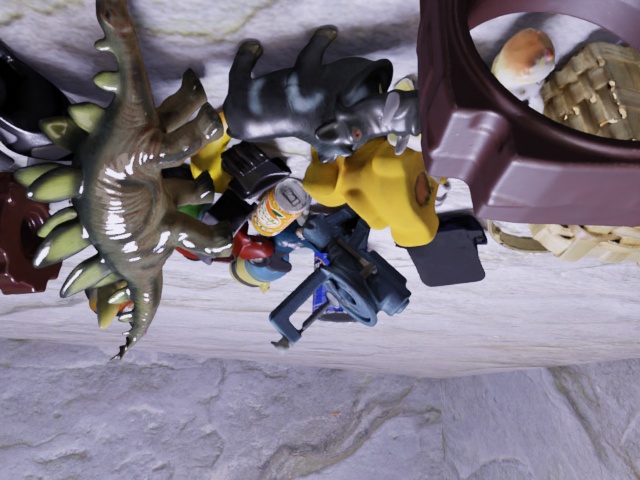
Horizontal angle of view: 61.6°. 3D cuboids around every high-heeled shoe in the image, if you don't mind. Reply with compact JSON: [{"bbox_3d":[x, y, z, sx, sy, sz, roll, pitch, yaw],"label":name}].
[{"bbox_3d":[-0.278,-0.152,0.472,0.248,0.086,0.145,19,151,-35],"label":"high-heeled shoe"}]

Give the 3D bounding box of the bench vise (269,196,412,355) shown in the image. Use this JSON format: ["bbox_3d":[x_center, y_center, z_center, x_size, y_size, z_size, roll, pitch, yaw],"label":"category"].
[{"bbox_3d":[0.008,0.062,0.798,0.223,0.240,0.129,46,163,1],"label":"bench vise"}]

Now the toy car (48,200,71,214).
[{"bbox_3d":[-0.322,-0.031,0.846,0.074,0.056,0.201,-10,157,30],"label":"toy car"}]

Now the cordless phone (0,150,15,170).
[{"bbox_3d":[-0.387,-0.114,0.489,0.184,0.088,0.146,21,167,20],"label":"cordless phone"}]

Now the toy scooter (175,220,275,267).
[{"bbox_3d":[-0.165,-0.011,0.844,0.184,0.075,0.135,10,157,13],"label":"toy scooter"}]

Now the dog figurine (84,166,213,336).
[{"bbox_3d":[-0.242,0.019,0.743,0.192,0.219,0.108,-7,162,25],"label":"dog figurine"}]

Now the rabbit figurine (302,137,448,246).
[{"bbox_3d":[0.044,-0.067,0.638,0.173,0.121,0.162,10,178,42],"label":"rabbit figurine"}]

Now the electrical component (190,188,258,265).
[{"bbox_3d":[-0.126,-0.027,0.722,0.048,0.119,0.075,37,125,-7],"label":"electrical component"}]

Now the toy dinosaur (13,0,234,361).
[{"bbox_3d":[-0.200,-0.023,0.575,0.198,0.105,0.470,-13,135,-19],"label":"toy dinosaur"}]

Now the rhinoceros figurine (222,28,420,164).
[{"bbox_3d":[0.001,-0.123,0.482,0.191,0.112,0.073,4,159,18],"label":"rhinoceros figurine"}]

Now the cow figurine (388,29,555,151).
[{"bbox_3d":[0.152,-0.131,0.507,0.098,0.068,0.167,11,162,-40],"label":"cow figurine"}]

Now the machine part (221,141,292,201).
[{"bbox_3d":[-0.080,-0.084,0.662,0.084,0.039,0.139,-21,170,1],"label":"machine part"}]

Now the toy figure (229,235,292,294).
[{"bbox_3d":[-0.110,0.042,0.998,0.089,0.082,0.180,29,160,-14],"label":"toy figure"}]

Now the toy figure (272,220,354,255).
[{"bbox_3d":[-0.002,-0.004,0.898,0.154,0.057,0.064,3,-161,-8],"label":"toy figure"}]

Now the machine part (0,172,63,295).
[{"bbox_3d":[-0.424,-0.008,0.761,0.056,0.179,0.179,-1,160,2],"label":"machine part"}]

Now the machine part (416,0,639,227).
[{"bbox_3d":[0.169,-0.115,0.352,0.202,0.201,0.087,3,158,-1],"label":"machine part"}]

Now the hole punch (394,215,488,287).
[{"bbox_3d":[0.209,0.004,0.879,0.142,0.092,0.115,-7,129,32],"label":"hole punch"}]

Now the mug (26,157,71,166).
[{"bbox_3d":[-0.300,-0.083,0.670,0.110,0.081,0.107,-20,160,40],"label":"mug"}]
